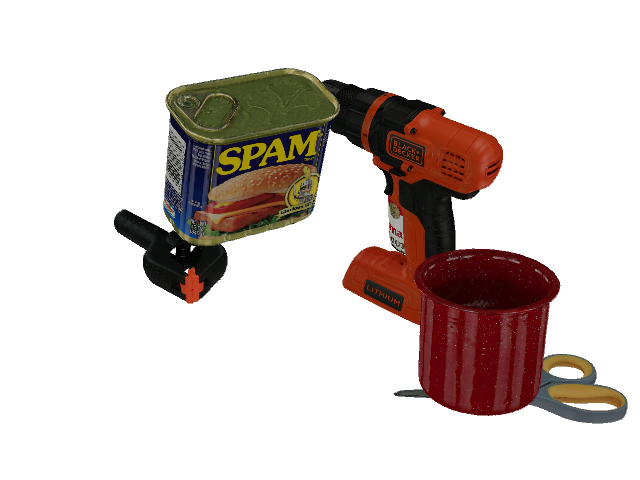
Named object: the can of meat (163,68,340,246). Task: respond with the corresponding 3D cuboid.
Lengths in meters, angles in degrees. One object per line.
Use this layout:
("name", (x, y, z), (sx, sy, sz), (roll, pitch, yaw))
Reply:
("can of meat", (-0.045, -0.050, 0.655), (0.101, 0.084, 0.057), (-15, 46, -28))

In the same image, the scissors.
("scissors", (0.164, 0.122, 0.930), (0.202, 0.016, 0.096), (8, 27, 1))

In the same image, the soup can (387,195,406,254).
("soup can", (0.105, -0.043, 1.128), (0.068, 0.102, 0.068), (-3, 35, 2))

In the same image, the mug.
("mug", (0.107, 0.056, 0.712), (0.093, 0.081, 0.117), (2, 24, 5))

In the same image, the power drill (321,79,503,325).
("power drill", (0.060, -0.033, 0.901), (0.185, 0.188, 0.057), (27, 42, 33))

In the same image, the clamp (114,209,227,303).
("clamp", (-0.124, 0.005, 1.032), (0.120, 0.039, 0.172), (-16, 33, -16))
